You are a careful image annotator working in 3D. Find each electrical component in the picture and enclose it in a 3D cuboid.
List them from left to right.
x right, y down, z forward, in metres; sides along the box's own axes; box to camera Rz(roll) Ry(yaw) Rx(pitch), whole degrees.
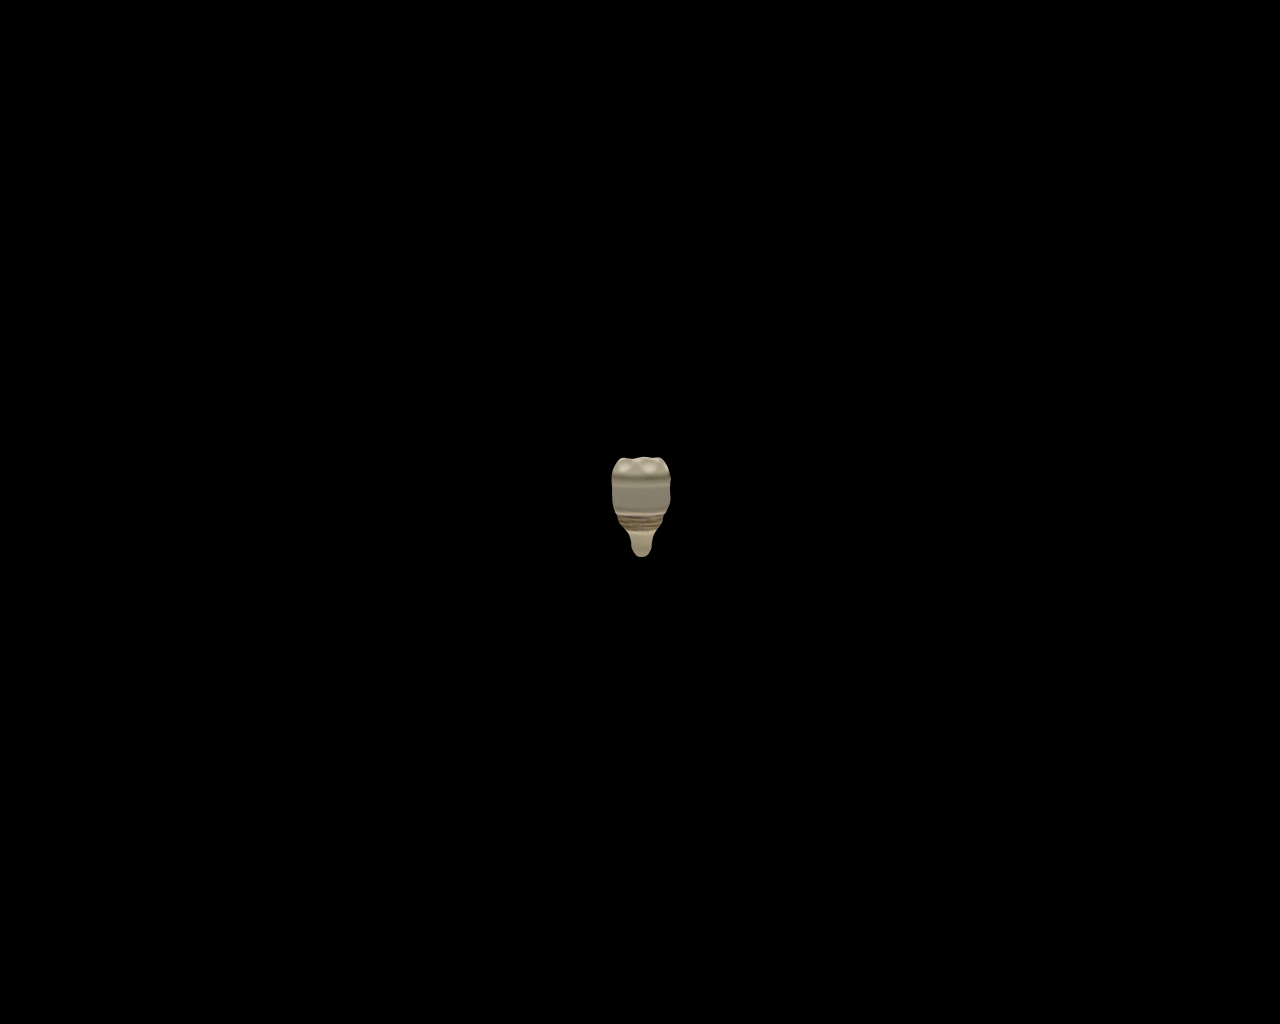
[{"bbox_3d":[0.001,-0.003,0.650,0.035,0.061,0.035,0,7,0],"label":"electrical component"}]
